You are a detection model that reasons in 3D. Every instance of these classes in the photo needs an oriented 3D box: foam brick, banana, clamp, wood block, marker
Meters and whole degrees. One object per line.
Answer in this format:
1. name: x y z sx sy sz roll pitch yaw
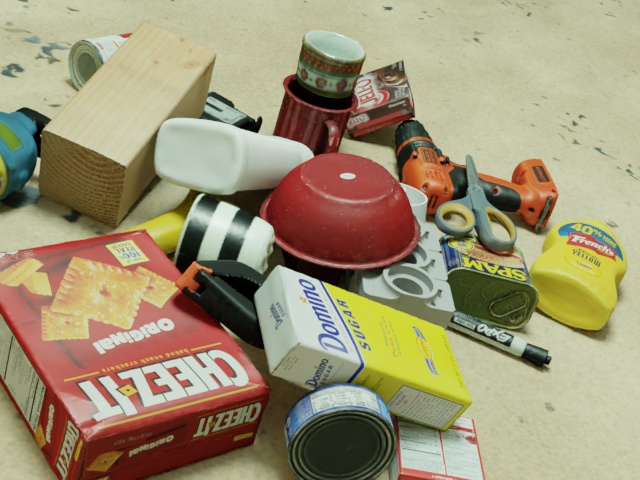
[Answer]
1. foam brick: -0.007 0.001 1.081 0.053 0.051 0.078 7 33 -17
2. banana: -0.143 -0.024 1.062 0.070 0.037 0.197 30 33 17
3. clamp: -0.030 0.074 0.914 0.209 0.036 0.165 24 24 -42
4. wood block: -0.194 -0.122 1.090 0.090 0.091 0.205 24 46 5
5. marker: 0.172 0.095 1.059 0.121 0.020 0.020 24 32 8

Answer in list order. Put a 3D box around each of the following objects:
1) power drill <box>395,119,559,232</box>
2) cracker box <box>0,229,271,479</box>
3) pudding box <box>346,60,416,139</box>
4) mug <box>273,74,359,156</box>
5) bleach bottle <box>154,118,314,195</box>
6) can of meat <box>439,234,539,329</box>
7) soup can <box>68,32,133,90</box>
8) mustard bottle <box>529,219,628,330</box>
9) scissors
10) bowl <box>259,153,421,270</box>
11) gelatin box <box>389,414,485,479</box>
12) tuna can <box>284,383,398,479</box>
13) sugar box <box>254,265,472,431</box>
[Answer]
1. power drill: 0.185 -0.081 1.304 0.187 0.057 0.184 9 34 -11
2. cracker box: -0.165 0.086 0.849 0.163 0.072 0.214 -11 43 -38
3. pudding box: 0.074 -0.182 1.377 0.090 0.039 0.113 -17 29 11
4. mug: -0.005 -0.134 1.260 0.093 0.082 0.117 0 36 -27
5. bleach bottle: -0.066 -0.083 1.117 0.103 0.068 0.250 13 7 24
6. can of meat: 0.169 0.039 1.109 0.102 0.057 0.084 14 30 -7
7. soup can: -0.239 -0.211 1.271 0.069 0.069 0.102 37 37 27
8. mustard bottle: 0.294 0.025 1.194 0.096 0.058 0.191 27 32 11
9. scissors: 0.155 -0.049 1.176 0.096 0.016 0.202 4 32 -17
10. bowl: 0.023 -0.039 1.043 0.162 0.055 0.162 6 34 -4
11. gelatin box: 0.094 0.179 0.881 0.073 0.030 0.089 12 31 -8
12. tuna can: 0.015 0.153 0.827 0.086 0.086 0.034 9 31 -15
13. sugar box: 0.035 0.089 0.870 0.176 0.048 0.093 24 30 -30
